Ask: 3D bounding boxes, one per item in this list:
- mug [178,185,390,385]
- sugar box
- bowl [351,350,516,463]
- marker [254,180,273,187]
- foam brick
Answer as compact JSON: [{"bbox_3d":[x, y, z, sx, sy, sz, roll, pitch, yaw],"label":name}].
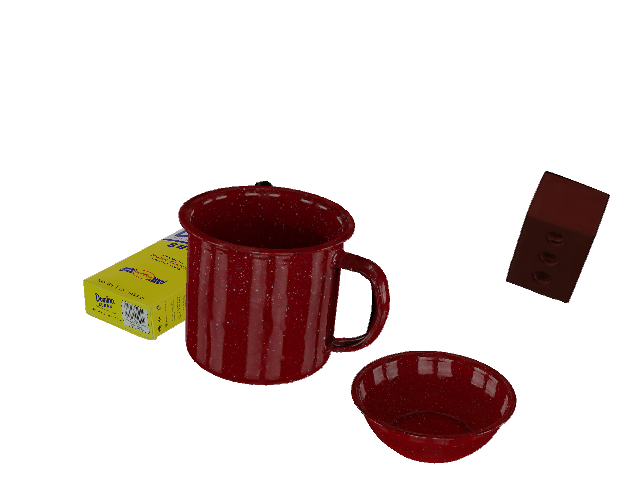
[{"bbox_3d":[-0.020,0.026,0.572,0.117,0.081,0.093,11,24,14],"label":"mug"},{"bbox_3d":[-0.147,0.036,1.097,0.093,0.048,0.175,19,34,30],"label":"sugar box"},{"bbox_3d":[0.110,0.171,1.056,0.162,0.055,0.162,0,24,0],"label":"bowl"},{"bbox_3d":[-0.062,-0.005,0.900,0.020,0.121,0.020,10,-40,9],"label":"marker"},{"bbox_3d":[0.180,-0.002,0.811,0.053,0.078,0.051,21,49,14],"label":"foam brick"}]
